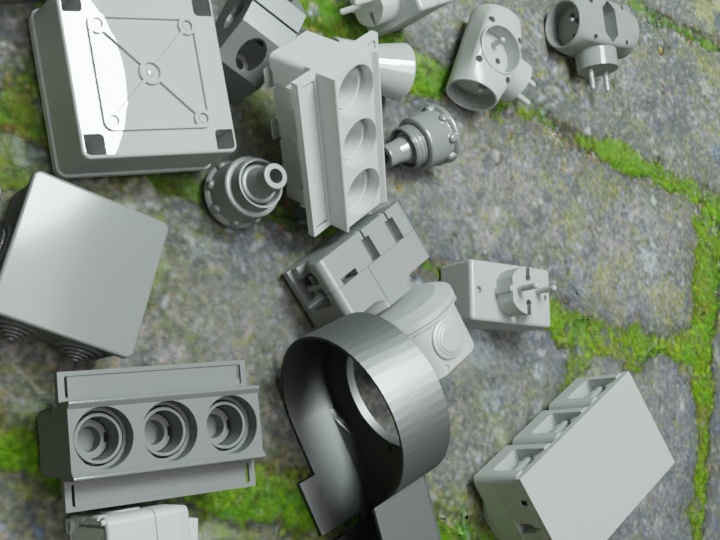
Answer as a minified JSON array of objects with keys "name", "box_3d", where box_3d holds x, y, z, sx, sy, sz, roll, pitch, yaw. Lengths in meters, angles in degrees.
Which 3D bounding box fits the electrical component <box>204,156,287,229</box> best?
[{"name":"electrical component","box_3d":[-0.072,-0.056,0.722,0.048,0.062,0.048,8,76,-34]}]

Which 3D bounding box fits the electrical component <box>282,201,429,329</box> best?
[{"name":"electrical component","box_3d":[0.000,0.000,0.769,0.089,0.050,0.055,-39,103,-34]}]

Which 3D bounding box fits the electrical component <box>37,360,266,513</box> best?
[{"name":"electrical component","box_3d":[-0.127,0.098,0.651,0.121,0.063,0.078,-1,81,-35]}]

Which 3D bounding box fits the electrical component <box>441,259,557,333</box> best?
[{"name":"electrical component","box_3d":[0.118,0.018,0.833,0.083,0.076,0.047,7,77,-34]}]

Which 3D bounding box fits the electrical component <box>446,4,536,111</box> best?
[{"name":"electrical component","box_3d":[0.115,-0.165,0.888,0.079,0.044,0.077,31,65,-27]}]

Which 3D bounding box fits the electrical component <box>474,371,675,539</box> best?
[{"name":"electrical component","box_3d":[0.168,0.158,0.850,0.150,0.062,0.089,-35,101,-35]}]

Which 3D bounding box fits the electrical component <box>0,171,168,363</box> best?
[{"name":"electrical component","box_3d":[-0.174,0.001,0.646,0.100,0.048,0.099,24,68,-30]}]

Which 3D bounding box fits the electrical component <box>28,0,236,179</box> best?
[{"name":"electrical component","box_3d":[-0.145,-0.118,0.686,0.109,0.056,0.108,-8,85,-36]}]

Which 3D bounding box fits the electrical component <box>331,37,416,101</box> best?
[{"name":"electrical component","box_3d":[0.004,-0.153,0.810,0.065,0.044,0.044,3,79,-30]}]

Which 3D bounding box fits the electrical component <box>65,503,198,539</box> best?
[{"name":"electrical component","box_3d":[-0.130,0.187,0.632,0.061,0.062,0.096,-2,82,-36]}]

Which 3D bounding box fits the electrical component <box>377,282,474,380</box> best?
[{"name":"electrical component","box_3d":[0.038,0.047,0.770,0.080,0.080,0.051,-38,108,-34]}]

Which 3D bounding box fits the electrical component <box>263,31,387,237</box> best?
[{"name":"electrical component","box_3d":[-0.022,-0.095,0.732,0.079,0.063,0.121,-40,142,-34]}]

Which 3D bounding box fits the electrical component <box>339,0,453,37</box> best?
[{"name":"electrical component","box_3d":[0.018,-0.207,0.814,0.077,0.066,0.047,-27,97,-36]}]

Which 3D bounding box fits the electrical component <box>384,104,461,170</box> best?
[{"name":"electrical component","box_3d":[0.043,-0.096,0.824,0.062,0.048,0.048,-26,96,-29]}]

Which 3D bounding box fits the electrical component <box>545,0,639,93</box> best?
[{"name":"electrical component","box_3d":[0.210,-0.198,0.963,0.077,0.043,0.079,1,79,-35]}]

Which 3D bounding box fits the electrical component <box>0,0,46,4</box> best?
[{"name":"electrical component","box_3d":[-0.180,-0.210,0.659,0.150,0.089,0.061,-13,88,-37]}]
